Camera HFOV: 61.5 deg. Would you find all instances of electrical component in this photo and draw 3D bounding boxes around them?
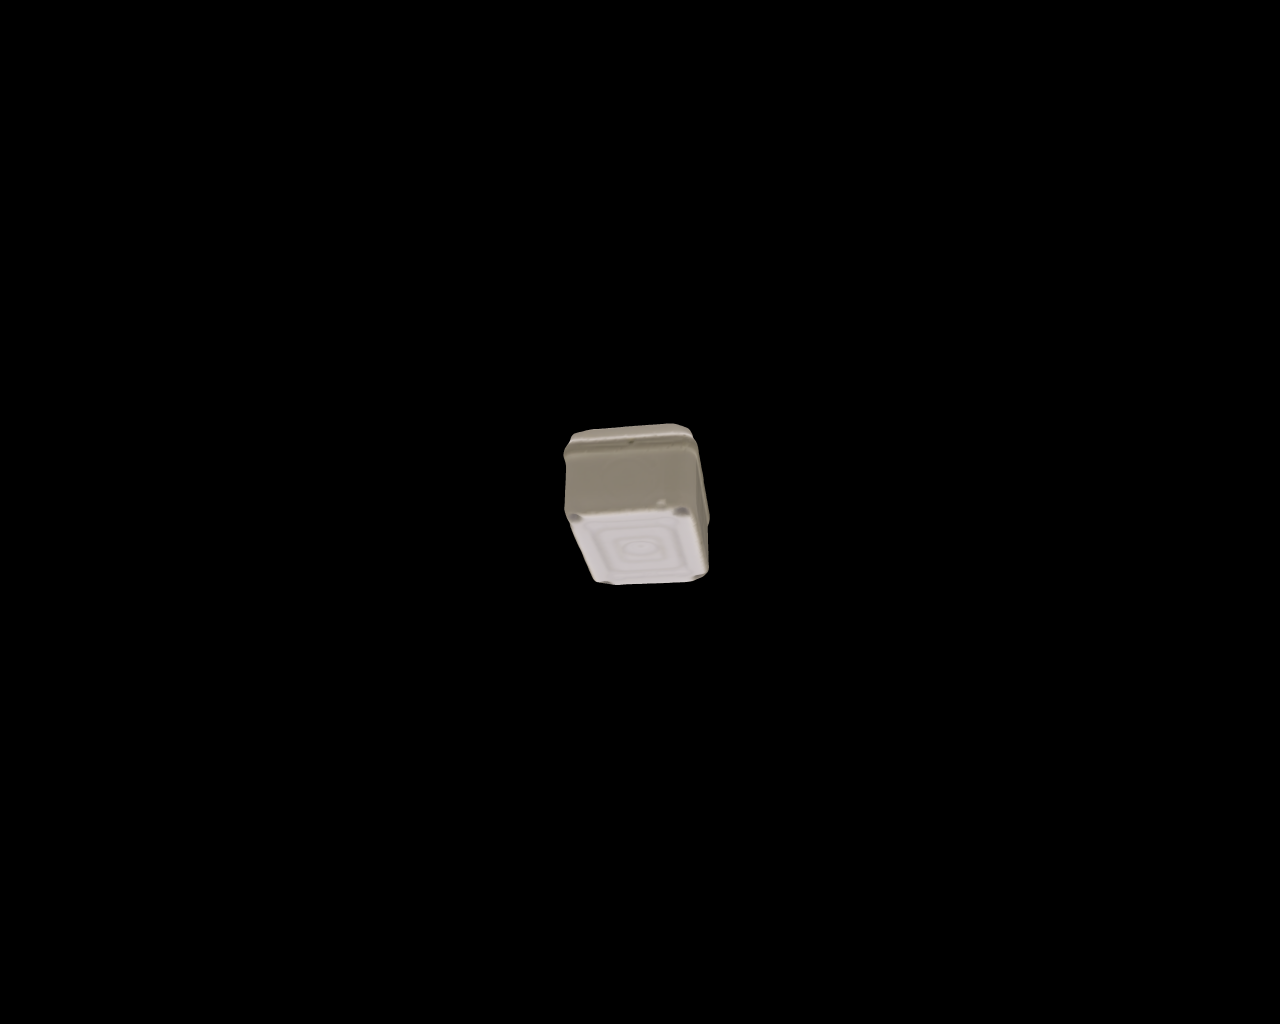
[{"bbox_3d":[0.001,-0.003,0.650,0.078,0.057,0.113,-3,-26,7],"label":"electrical component"}]
